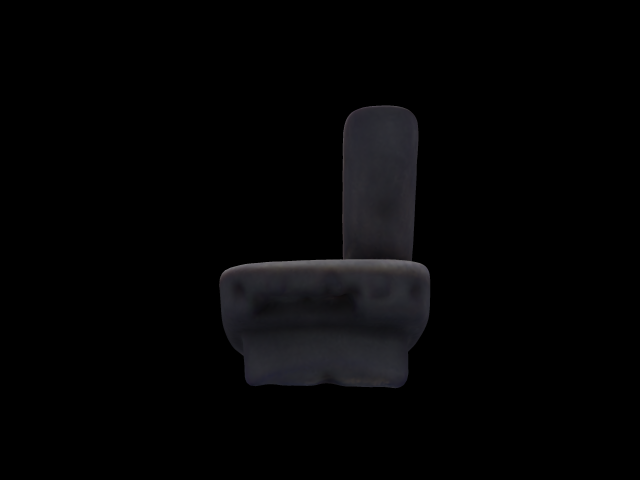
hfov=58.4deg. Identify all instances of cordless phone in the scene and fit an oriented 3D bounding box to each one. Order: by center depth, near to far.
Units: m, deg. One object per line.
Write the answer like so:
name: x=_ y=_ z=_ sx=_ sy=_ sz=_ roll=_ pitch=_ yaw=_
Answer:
cordless phone: x=0.004 y=0.001 z=0.400 sx=0.147 sy=0.185 sz=0.094 roll=-1 pitch=9 yaw=-7
